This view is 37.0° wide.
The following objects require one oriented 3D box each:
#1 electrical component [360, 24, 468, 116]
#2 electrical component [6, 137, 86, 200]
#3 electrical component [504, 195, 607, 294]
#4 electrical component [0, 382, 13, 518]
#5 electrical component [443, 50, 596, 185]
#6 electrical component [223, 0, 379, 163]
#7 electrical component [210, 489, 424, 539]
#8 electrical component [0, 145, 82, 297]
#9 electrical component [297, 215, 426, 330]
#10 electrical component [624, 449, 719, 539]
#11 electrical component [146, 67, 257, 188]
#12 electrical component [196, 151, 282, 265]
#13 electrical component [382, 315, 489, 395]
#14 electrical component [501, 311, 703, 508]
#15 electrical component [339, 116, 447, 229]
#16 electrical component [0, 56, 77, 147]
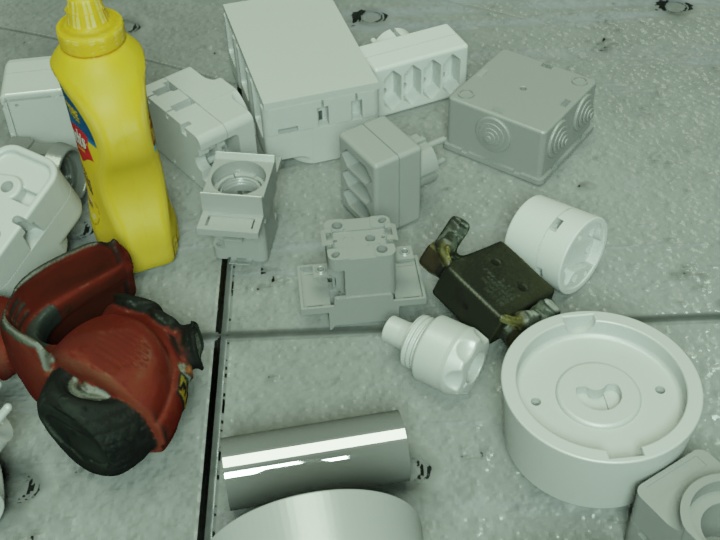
[{"bbox_3d":[0.034,-0.173,0.884,0.083,0.047,0.075,-18,46,-16],"label":"electrical component"},{"bbox_3d":[-0.233,-0.070,0.786,0.055,0.048,0.066,3,43,16],"label":"electrical component"},{"bbox_3d":[0.129,-0.018,0.714,0.047,0.055,0.055,30,52,33],"label":"electrical component"},{"bbox_3d":[-0.220,0.097,0.595,0.079,0.044,0.077,-49,50,10],"label":"electrical component"},{"bbox_3d":[0.123,-0.120,0.825,0.100,0.048,0.100,26,50,26],"label":"electrical component"},{"bbox_3d":[-0.048,-0.155,0.857,0.089,0.061,0.150,-13,45,-11],"label":"electrical component"},{"bbox_3d":[-0.017,0.156,0.501,0.108,0.108,0.060,-9,50,-7],"label":"electrical component"},{"bbox_3d":[-0.234,-0.027,0.719,0.054,0.059,0.095,23,69,19],"label":"electrical component"},{"bbox_3d":[0.000,0.000,0.692,0.081,0.063,0.042,-6,43,-4],"label":"electrical component"},{"bbox_3d":[0.184,0.141,0.543,0.050,0.055,0.089,-25,48,-22],"label":"electrical component"},{"bbox_3d":[-0.121,-0.111,0.821,0.056,0.050,0.089,-30,50,-26],"label":"electrical component"},{"bbox_3d":[-0.080,-0.042,0.738,0.042,0.063,0.081,4,44,8],"label":"electrical component"},{"bbox_3d":[0.043,0.047,0.655,0.062,0.043,0.043,24,49,25],"label":"electrical component"},{"bbox_3d":[0.131,0.082,0.603,0.108,0.060,0.108,-1,43,1],"label":"electrical component"},{"bbox_3d":[0.030,-0.073,0.765,0.077,0.065,0.047,-25,48,-22],"label":"electrical component"},{"bbox_3d":[-0.223,-0.130,0.837,0.096,0.061,0.061,-7,44,-5],"label":"electrical component"}]
